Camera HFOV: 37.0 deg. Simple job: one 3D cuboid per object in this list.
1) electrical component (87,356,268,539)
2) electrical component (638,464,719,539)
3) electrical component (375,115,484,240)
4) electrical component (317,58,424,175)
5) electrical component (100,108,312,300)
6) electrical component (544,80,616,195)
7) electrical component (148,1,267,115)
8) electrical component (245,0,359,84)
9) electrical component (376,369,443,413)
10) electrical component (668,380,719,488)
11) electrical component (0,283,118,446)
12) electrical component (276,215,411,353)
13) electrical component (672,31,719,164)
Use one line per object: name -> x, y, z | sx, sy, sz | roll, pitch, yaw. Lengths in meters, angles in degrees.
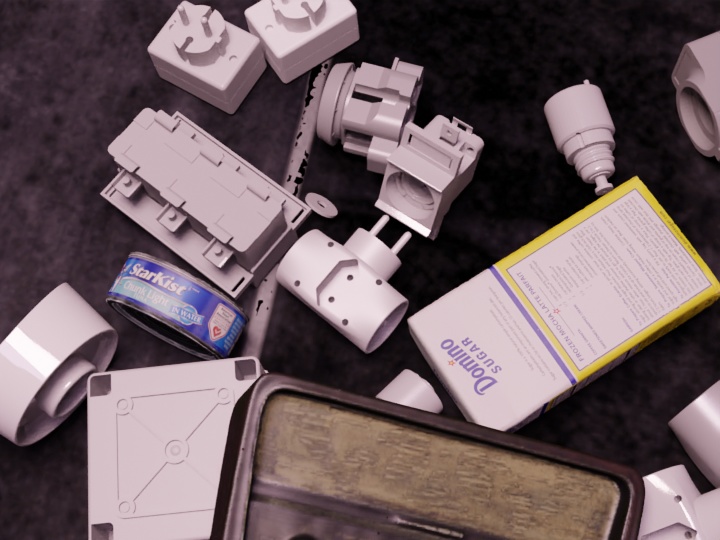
electrical component -> -0.107, 0.115, 0.655 | 0.109, 0.056, 0.108 | -6, 70, 1
electrical component -> 0.199, 0.149, 0.620 | 0.079, 0.043, 0.077 | -30, 68, 25
electrical component -> 0.047, -0.064, 0.704 | 0.042, 0.081, 0.064 | 34, 53, 14
electrical component -> 0.005, -0.108, 0.728 | 0.057, 0.058, 0.078 | 15, 69, 7
electrical component -> -0.105, -0.050, 0.711 | 0.121, 0.063, 0.078 | 36, 76, 15
electrical component -> 0.152, -0.087, 0.720 | 0.040, 0.040, 0.078 | -14, 70, -2
electrical component -> -0.108, -0.156, 0.742 | 0.066, 0.076, 0.047 | 29, 75, 13
electrical component -> -0.042, -0.180, 0.747 | 0.066, 0.076, 0.047 | -33, 71, -8
electrical component -> 0.019, 0.093, 0.664 | 0.065, 0.044, 0.044 | -42, 73, -16
electrical component -> 0.242, 0.097, 0.646 | 0.079, 0.043, 0.077 | -36, 72, -9
electrical component -> -0.199, 0.057, 0.663 | 0.064, 0.099, 0.099 | 37, 76, 9
electrical component -> 0.000, 0.000, 0.695 | 0.077, 0.043, 0.079 | 38, 82, 15
electrical component -> 0.250, -0.111, 0.717 | 0.056, 0.050, 0.089 | -22, 70, -4
